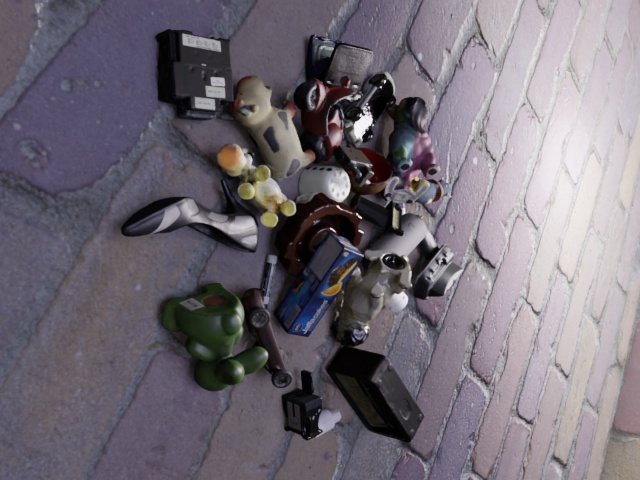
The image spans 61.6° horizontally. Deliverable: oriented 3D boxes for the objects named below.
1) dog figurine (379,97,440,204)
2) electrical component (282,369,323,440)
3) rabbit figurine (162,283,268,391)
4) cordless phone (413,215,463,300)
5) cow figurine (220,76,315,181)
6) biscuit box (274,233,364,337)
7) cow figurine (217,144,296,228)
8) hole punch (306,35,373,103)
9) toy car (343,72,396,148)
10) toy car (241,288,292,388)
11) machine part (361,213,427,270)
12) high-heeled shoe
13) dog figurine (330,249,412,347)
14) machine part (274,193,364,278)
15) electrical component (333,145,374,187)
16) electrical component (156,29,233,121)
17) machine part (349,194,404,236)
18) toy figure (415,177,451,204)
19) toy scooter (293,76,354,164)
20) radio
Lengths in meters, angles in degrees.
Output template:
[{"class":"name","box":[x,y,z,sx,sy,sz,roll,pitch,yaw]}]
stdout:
[{"class":"dog figurine","box":[0.192,-0.215,1.226,0.108,0.191,0.219,7,56,-16]},{"class":"electrical component","box":[-0.034,0.320,1.052,0.048,0.075,0.119,-9,102,-44]},{"class":"rabbit figurine","box":[-0.163,0.176,0.889,0.121,0.159,0.170,-28,126,-50]},{"class":"cordless phone","box":[0.258,0.040,1.329,0.146,0.089,0.184,-43,108,-33]},{"class":"cow figurine","box":[-0.097,-0.199,0.968,0.127,0.086,0.194,-44,121,-40]},{"class":"biscuit box","box":[-0.004,0.088,1.020,0.062,0.059,0.202,21,109,-44]},{"class":"cow figurine","box":[-0.118,-0.105,0.949,0.068,0.098,0.167,-38,113,0]},{"class":"hole punch","box":[0.029,-0.349,1.089,0.142,0.092,0.115,-8,128,-45]},{"class":"toy car","box":[0.107,-0.287,1.174,0.202,0.056,0.073,-56,133,-26]},{"class":"toy car","box":[-0.098,0.180,0.969,0.053,0.089,0.201,-20,117,-10]},{"class":"machine part","box":[0.172,0.011,1.231,0.243,0.079,0.079,-40,118,-34]},{"class":"high-heeled shoe","box":[-0.199,-0.007,0.871,0.249,0.086,0.145,-32,111,-45]},{"class":"dog figurine","box":[0.110,0.127,1.136,0.172,0.121,0.190,-15,138,-28]},{"class":"machine part","box":[-0.002,-0.003,1.038,0.179,0.056,0.179,-18,129,-24]},{"class":"electrical component","box":[0.066,-0.147,1.060,0.078,0.102,0.045,-2,135,-43]},{"class":"electrical component","box":[-0.204,-0.265,0.878,0.115,0.058,0.134,-4,94,-41]},{"class":"machine part","box":[0.127,-0.061,1.187,0.139,0.039,0.084,21,58,-24]},{"class":"toy figure","box":[0.272,-0.125,1.337,0.154,0.058,0.064,-9,104,-48]},{"class":"toy scooter","box":[0.015,-0.244,1.043,0.135,0.075,0.183,-43,145,-28]},{"class":"radio","box":[0.124,0.335,1.163,0.073,0.131,0.229,-52,124,-31]}]
